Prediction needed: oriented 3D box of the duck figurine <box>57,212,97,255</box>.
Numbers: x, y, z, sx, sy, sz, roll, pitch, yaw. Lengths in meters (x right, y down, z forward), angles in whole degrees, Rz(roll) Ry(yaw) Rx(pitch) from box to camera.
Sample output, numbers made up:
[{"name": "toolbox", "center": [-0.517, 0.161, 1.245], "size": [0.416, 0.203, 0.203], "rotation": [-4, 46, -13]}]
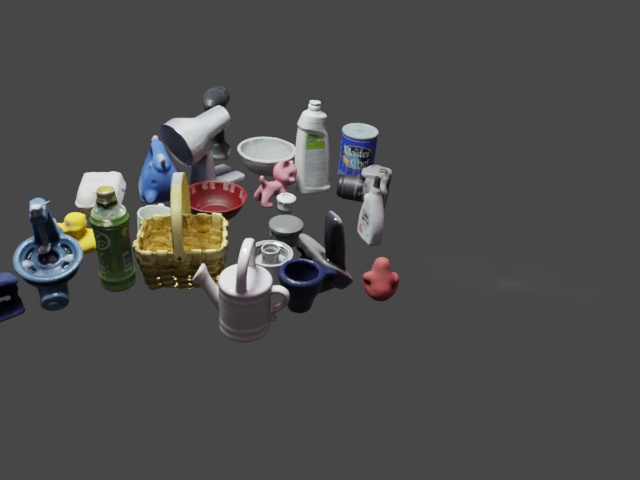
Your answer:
[{"name": "duck figurine", "center": [-0.525, -0.021, 1.254], "size": [0.105, 0.086, 0.077], "rotation": [-9, 36, -21]}]

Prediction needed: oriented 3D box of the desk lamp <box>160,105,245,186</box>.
[{"name": "desk lamp", "center": [-0.302, -0.235, 1.492], "size": [0.117, 0.214, 0.204], "rotation": [28, 40, 30]}]

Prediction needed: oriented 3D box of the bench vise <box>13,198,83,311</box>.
[{"name": "bench vise", "center": [-0.536, 0.001, 1.099], "size": [0.122, 0.220, 0.206], "rotation": [-21, 42, -34]}]

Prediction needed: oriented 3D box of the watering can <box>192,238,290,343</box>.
[{"name": "watering can", "center": [-0.145, 0.086, 1.053], "size": [0.173, 0.194, 0.100], "rotation": [-4, 35, -14]}]

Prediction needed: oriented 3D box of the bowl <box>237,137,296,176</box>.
[{"name": "bowl", "center": [-0.151, -0.228, 1.631], "size": [0.167, 0.075, 0.167], "rotation": [4, 34, -2]}]

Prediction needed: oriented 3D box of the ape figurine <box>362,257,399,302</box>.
[{"name": "ape figurine", "center": [0.128, 0.076, 1.201], "size": [0.077, 0.092, 0.076], "rotation": [11, 34, 8]}]

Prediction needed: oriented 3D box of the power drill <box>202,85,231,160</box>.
[{"name": "power drill", "center": [-0.300, -0.344, 1.661], "size": [0.075, 0.208, 0.229], "rotation": [3, 34, -4]}]

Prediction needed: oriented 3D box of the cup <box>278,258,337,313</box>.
[{"name": "cup", "center": [-0.026, 0.096, 1.145], "size": [0.118, 0.095, 0.091], "rotation": [-3, 35, -13]}]

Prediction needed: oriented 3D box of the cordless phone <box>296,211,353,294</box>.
[{"name": "cordless phone", "center": [0.011, 0.004, 1.207], "size": [0.094, 0.185, 0.147], "rotation": [-16, 39, -29]}]

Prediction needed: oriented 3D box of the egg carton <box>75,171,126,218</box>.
[{"name": "egg carton", "center": [-0.535, -0.114, 1.407], "size": [0.107, 0.069, 0.150], "rotation": [-3, 34, -12]}]

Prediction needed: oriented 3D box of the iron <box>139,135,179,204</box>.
[{"name": "iron", "center": [-0.416, -0.196, 1.483], "size": [0.119, 0.141, 0.257], "rotation": [-8, 36, -20]}]

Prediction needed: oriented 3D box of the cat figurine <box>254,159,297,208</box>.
[{"name": "cat figurine", "center": [-0.109, -0.159, 1.494], "size": [0.128, 0.118, 0.067], "rotation": [-23, 43, -36]}]

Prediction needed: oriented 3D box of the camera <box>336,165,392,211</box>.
[{"name": "camera", "center": [0.119, -0.152, 1.533], "size": [0.136, 0.101, 0.143], "rotation": [10, 34, 7]}]

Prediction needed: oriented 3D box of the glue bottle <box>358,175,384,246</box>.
[{"name": "glue bottle", "center": [0.125, -0.075, 1.353], "size": [0.037, 0.173, 0.078], "rotation": [-12, 37, -24]}]

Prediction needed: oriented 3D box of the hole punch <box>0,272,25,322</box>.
[{"name": "hole punch", "center": [-0.619, 0.098, 1.058], "size": [0.109, 0.091, 0.100], "rotation": [-23, 43, -35]}]
